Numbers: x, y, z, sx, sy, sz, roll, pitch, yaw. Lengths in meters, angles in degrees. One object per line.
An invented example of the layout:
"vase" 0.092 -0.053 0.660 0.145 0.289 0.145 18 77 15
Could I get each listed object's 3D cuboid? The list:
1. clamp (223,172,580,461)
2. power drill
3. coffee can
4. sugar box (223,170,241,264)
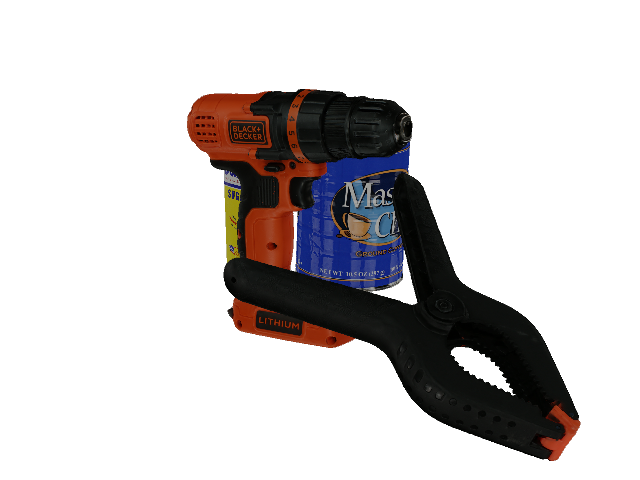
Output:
"clamp" 0.056 0.050 0.619 0.164 0.036 0.210 -22 56 -33
"power drill" -0.010 -0.019 0.787 0.185 0.188 0.057 7 20 35
"coffee can" 0.029 -0.035 0.984 0.103 0.140 0.103 2 17 -1
"sugar box" -0.075 -0.031 1.216 0.048 0.176 0.093 -15 28 -24
